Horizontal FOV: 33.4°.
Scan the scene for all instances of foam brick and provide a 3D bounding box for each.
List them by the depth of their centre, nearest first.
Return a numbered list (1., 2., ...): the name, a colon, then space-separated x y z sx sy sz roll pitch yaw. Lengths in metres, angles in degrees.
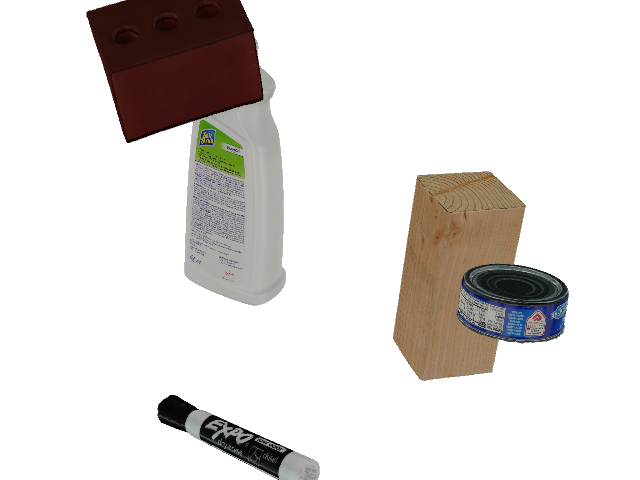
1. foam brick: -0.076 -0.096 0.558 0.078 0.053 0.051 -19 -35 -8

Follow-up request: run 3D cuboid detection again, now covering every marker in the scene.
1. marker: -0.052 0.117 0.627 0.121 0.020 0.020 17 10 37

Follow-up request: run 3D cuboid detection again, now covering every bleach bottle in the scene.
1. bleach bottle: -0.075 -0.067 1.001 0.103 0.251 0.068 20 33 20

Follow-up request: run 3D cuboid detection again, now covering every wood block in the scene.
1. wood block: 0.145 0.039 1.155 0.090 0.206 0.090 -4 29 -18

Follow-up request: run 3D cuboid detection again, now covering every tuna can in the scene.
1. tuna can: 0.153 0.048 0.849 0.086 0.034 0.086 4 20 -2
